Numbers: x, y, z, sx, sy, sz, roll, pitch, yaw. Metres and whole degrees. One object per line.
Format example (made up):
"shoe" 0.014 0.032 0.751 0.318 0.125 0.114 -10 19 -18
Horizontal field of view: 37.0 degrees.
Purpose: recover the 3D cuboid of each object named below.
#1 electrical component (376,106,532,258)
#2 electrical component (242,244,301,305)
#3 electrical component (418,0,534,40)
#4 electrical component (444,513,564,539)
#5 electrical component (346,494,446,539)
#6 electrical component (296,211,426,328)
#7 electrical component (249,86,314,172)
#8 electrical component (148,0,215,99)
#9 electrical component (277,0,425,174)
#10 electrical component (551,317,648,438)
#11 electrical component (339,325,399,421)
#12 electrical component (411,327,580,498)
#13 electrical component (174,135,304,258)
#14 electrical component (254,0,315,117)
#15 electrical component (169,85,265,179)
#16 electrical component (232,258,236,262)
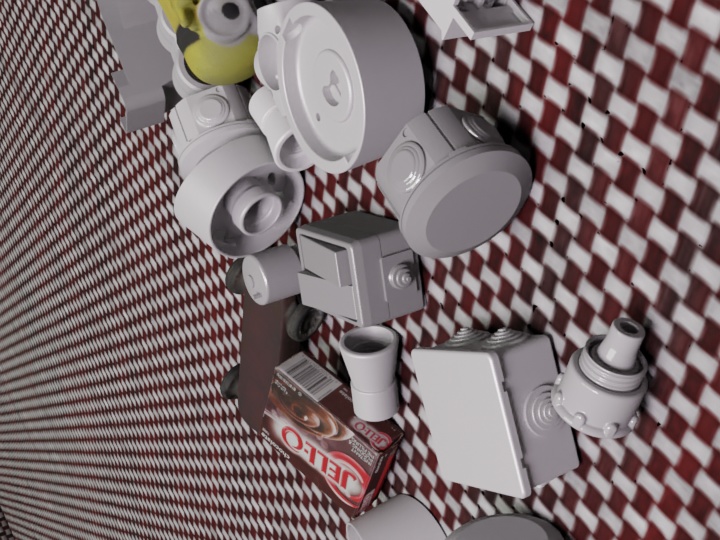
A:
"electrical component" 0.053 -0.049 0.611 0.051 0.080 0.080 59 149 35
"electrical component" -0.054 -0.001 0.828 0.040 0.078 0.040 37 136 47
"electrical component" 0.060 -0.164 0.574 0.081 0.042 0.063 58 147 25
"electrical component" 0.091 0.194 0.676 0.080 0.080 0.051 22 129 55
"electrical component" 0.031 0.231 0.846 0.099 0.064 0.099 160 90 -76
"electrical component" 0.000 0.000 0.750 0.096 0.061 0.061 19 121 57
"electrical component" -0.057 -0.111 0.815 0.065 0.044 0.044 56 148 37
"electrical component" -0.146 -0.204 0.909 0.074 0.052 0.138 148 103 -73
"electrical component" -0.001 -0.120 0.686 0.108 0.060 0.108 38 137 47
"electrical component" 0.131 0.054 0.566 0.048 0.048 0.062 48 136 39
"electrical component" 0.010 0.079 0.800 0.044 0.044 0.065 33 137 50
"electrical component" 0.083 0.085 0.661 0.100 0.048 0.099 -4 101 61
"electrical component" -0.095 -0.060 0.853 0.064 0.099 0.099 43 141 33
"electrical component" -0.052 -0.151 0.778 0.079 0.044 0.077 2 107 61
"electrical component" -0.114 -0.109 0.876 0.051 0.080 0.080 68 152 20
"electrical component" -0.101 -0.025 0.939 0.040 0.040 0.078 17 120 57
